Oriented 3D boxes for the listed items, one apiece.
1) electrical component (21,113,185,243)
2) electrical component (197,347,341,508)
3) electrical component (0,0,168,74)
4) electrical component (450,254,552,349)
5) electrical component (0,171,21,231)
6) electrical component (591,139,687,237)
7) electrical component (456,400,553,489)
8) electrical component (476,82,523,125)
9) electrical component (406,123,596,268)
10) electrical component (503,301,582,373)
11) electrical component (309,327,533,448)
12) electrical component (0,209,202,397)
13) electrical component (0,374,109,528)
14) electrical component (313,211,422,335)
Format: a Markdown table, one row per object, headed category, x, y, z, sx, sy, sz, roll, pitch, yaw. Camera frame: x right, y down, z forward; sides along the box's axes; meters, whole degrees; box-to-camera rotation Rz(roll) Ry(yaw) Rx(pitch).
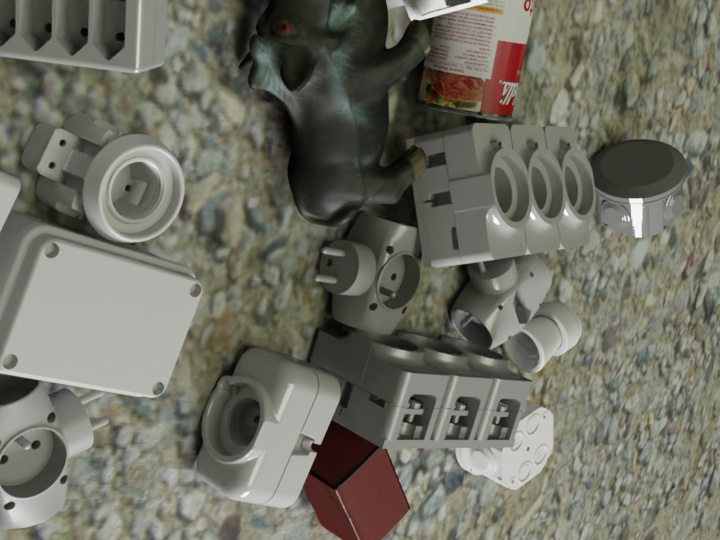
| category | x | y | z | sx | sy | sz | roll | pitch | yaw |
| --- | --- | --- | --- | --- | --- | --- | --- | --- | --- |
| electrical component | -0.130 | -0.047 | 0.569 | 0.078 | 0.057 | 0.058 | 27 | 87 | -48 |
| electrical component | -0.063 | 0.102 | 0.702 | 0.059 | 0.054 | 0.095 | 24 | 89 | -48 |
| electrical component | -0.134 | -0.128 | 0.526 | 0.075 | 0.083 | 0.047 | -62 | 159 | -72 |
| electrical component | 0.107 | 0.009 | 0.843 | 0.077 | 0.043 | 0.079 | -43 | 132 | -24 |
| electrical component | -0.212 | -0.017 | 0.505 | 0.056 | 0.050 | 0.089 | 27 | 86 | -48 |
| electrical component | 0.236 | -0.071 | 0.915 | 0.080 | 0.080 | 0.051 | -41 | 137 | -26 |
| electrical component | 0.123 | 0.141 | 0.909 | 0.080 | 0.051 | 0.080 | -20 | 120 | -39 |
| electrical component | 0.101 | -0.134 | 0.783 | 0.035 | 0.035 | 0.061 | -23 | 120 | -37 |
| electrical component | 0.106 | -0.054 | 0.765 | 0.150 | 0.062 | 0.089 | -8 | 90 | -52 |
| electrical component | 0.154 | 0.056 | 0.910 | 0.055 | 0.045 | 0.045 | -28 | 125 | -35 |
| electrical component | 0.043 | 0.082 | 0.775 | 0.150 | 0.089 | 0.061 | 10 | 99 | -47 |
| electrical component | -0.150 | 0.020 | 0.577 | 0.113 | 0.057 | 0.078 | 19 | 93 | -48 |
| electrical component | -0.174 | 0.090 | 0.592 | 0.079 | 0.044 | 0.077 | -24 | 122 | -37 |
| electrical component | 0.000 | 0.000 | 0.730 | 0.079 | 0.044 | 0.077 | 9 | 100 | -46 |
